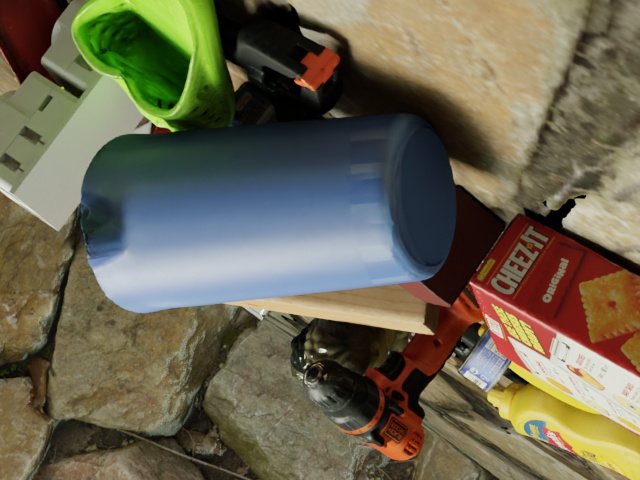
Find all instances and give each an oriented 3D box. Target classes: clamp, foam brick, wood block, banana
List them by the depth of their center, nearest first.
[{"bbox_3d":[-0.039,-0.124,0.727,0.120,0.039,0.172,34,172,-15],"label":"clamp"},{"bbox_3d":[0.090,0.004,0.798,0.051,0.078,0.053,39,170,-18],"label":"foam brick"},{"bbox_3d":[-0.002,0.018,0.896,0.206,0.090,0.090,7,171,13],"label":"wood block"},{"bbox_3d":[0.239,0.130,1.047,0.198,0.037,0.069,20,145,52],"label":"banana"},{"bbox_3d":[0.162,0.110,1.195,0.165,0.036,0.209,24,169,45],"label":"clamp"}]

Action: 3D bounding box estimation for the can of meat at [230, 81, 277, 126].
[{"bbox_3d":[-0.043,-0.082,0.895,0.084,0.057,0.102,37,171,2],"label":"can of meat"}]

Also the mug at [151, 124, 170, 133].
[{"bbox_3d":[-0.105,-0.094,0.992,0.082,0.093,0.117,11,118,57],"label":"mug"}]

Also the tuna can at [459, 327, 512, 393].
[{"bbox_3d":[0.162,0.094,0.967,0.034,0.086,0.086,35,171,9],"label":"tuna can"}]

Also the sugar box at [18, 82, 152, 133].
[{"bbox_3d":[-0.247,-0.146,1.101,0.176,0.048,0.093,47,148,17],"label":"sugar box"}]

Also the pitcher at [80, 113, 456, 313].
[{"bbox_3d":[-0.030,-0.023,0.743,0.243,0.149,0.145,-4,144,30],"label":"pitcher"}]

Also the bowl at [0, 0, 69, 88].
[{"bbox_3d":[-0.245,-0.195,0.906,0.162,0.055,0.162,158,89,-88],"label":"bowl"}]

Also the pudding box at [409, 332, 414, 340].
[{"bbox_3d":[0.094,0.102,1.266,0.090,0.039,0.113,45,-175,10],"label":"pudding box"}]

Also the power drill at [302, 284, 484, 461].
[{"bbox_3d":[0.075,0.099,0.980,0.057,0.187,0.184,28,170,40],"label":"power drill"}]

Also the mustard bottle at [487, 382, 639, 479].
[{"bbox_3d":[0.264,0.194,1.125,0.192,0.058,0.096,19,163,33],"label":"mustard bottle"}]

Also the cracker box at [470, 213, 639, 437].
[{"bbox_3d":[0.222,0.082,0.751,0.214,0.072,0.164,31,168,26],"label":"cracker box"}]
